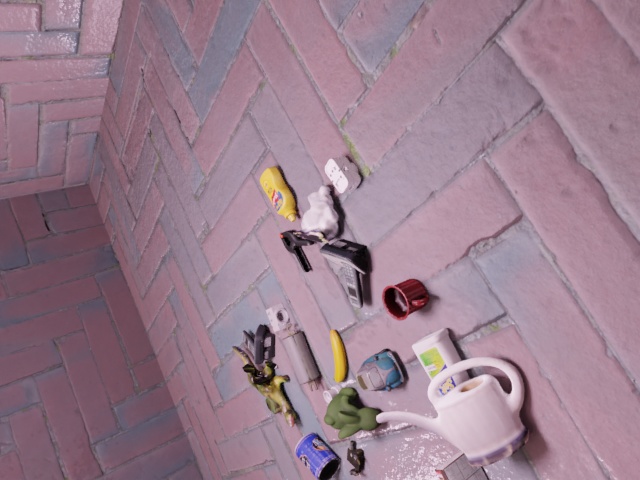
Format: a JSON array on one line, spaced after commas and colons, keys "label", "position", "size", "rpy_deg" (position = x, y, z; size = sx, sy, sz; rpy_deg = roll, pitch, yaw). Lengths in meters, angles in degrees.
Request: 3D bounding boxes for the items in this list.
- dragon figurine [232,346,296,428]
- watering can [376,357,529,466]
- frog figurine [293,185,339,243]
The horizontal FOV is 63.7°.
[{"label": "dragon figurine", "position": [-0.221, 0.602, 2.069], "size": [0.414, 0.123, 0.238], "rpy_deg": [28, 133, 46]}, {"label": "watering can", "position": [0.320, 0.411, 1.181], "size": [0.345, 0.104, 0.226], "rpy_deg": [-34, 81, 17]}, {"label": "frog figurine", "position": [0.005, -0.077, 1.530], "size": [0.136, 0.122, 0.161], "rpy_deg": [-12, 58, 62]}]
